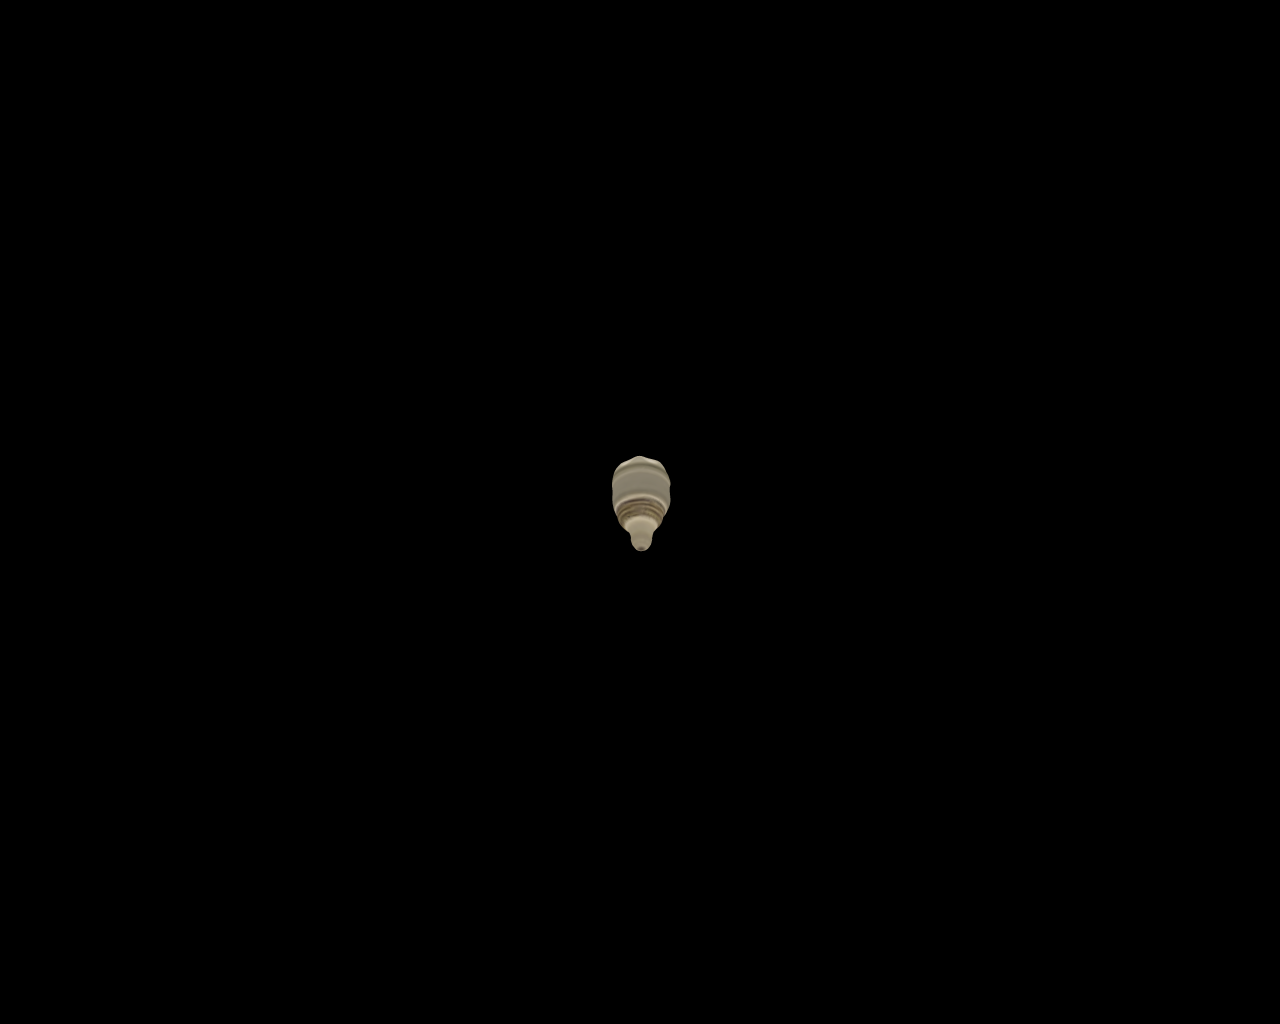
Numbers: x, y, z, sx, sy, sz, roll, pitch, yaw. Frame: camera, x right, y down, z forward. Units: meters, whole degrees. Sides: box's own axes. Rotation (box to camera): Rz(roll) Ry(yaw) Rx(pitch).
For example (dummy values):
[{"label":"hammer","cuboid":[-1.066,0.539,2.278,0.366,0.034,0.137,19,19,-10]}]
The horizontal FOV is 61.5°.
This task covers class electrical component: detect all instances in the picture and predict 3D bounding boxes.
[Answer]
[{"label":"electrical component","cuboid":[0.001,-0.003,0.650,0.035,0.061,0.035,0,-36,0]}]
